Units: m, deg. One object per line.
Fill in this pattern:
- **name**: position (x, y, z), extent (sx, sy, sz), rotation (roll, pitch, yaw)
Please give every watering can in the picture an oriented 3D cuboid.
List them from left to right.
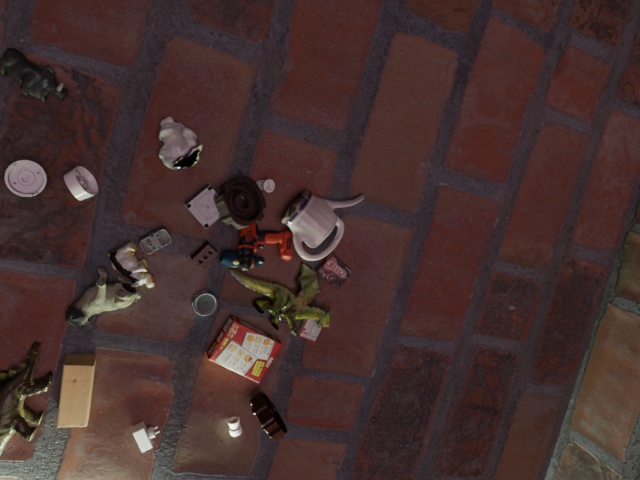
- **watering can**: position (0.006, -0.092, 1.837), extent (0.223, 0.103, 0.353), rotation (42, 65, -14)

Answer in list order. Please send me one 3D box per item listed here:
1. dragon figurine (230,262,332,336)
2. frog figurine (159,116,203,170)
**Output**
- **dragon figurine**: position (-0.110, 0.184, 1.859), extent (0.408, 0.121, 0.246), rotation (50, 63, -9)
- **frog figurine**: position (-0.460, -0.307, 1.643), extent (0.137, 0.122, 0.161), rotation (-43, 75, 1)
